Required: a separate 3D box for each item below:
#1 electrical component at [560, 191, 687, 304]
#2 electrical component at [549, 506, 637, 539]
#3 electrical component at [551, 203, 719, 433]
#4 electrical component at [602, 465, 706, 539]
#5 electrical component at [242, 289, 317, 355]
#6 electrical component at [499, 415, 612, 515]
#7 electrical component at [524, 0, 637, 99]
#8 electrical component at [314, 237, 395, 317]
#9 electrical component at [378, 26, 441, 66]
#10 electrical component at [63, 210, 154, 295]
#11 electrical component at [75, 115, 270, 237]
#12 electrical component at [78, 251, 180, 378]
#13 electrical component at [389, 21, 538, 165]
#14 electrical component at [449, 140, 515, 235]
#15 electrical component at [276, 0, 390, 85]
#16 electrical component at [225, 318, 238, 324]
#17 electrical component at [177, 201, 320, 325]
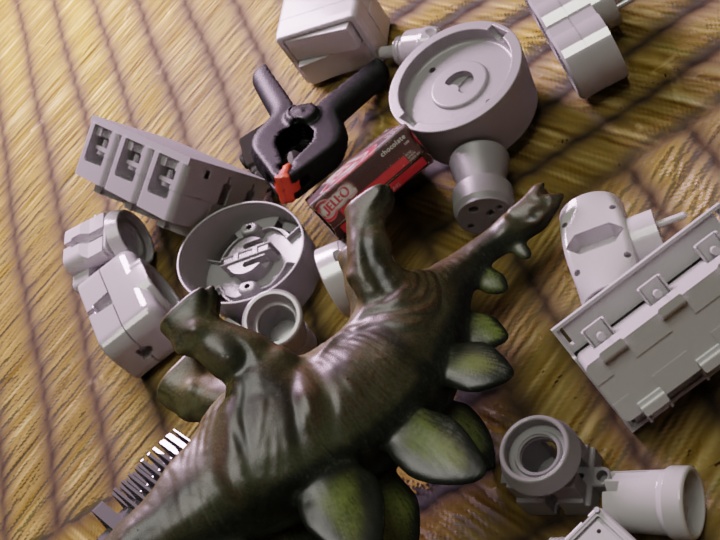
[{"bbox_3d":[0.174,-0.015,0.692,0.079,0.043,0.077,-21,49,18],"label":"electrical component"},{"bbox_3d":[0.134,0.176,0.563,0.062,0.061,0.096,-44,46,-4],"label":"electrical component"},{"bbox_3d":[0.185,0.031,0.621,0.121,0.078,0.063,-38,4,7],"label":"electrical component"},{"bbox_3d":[0.163,0.128,0.596,0.046,0.040,0.040,-7,54,35],"label":"electrical component"},{"bbox_3d":[-0.055,0.046,0.776,0.044,0.065,0.044,-5,66,11],"label":"electrical component"},{"bbox_3d":[0.110,0.115,0.627,0.066,0.055,0.048,-6,55,29],"label":"electrical component"},{"bbox_3d":[0.176,-0.196,0.820,0.074,0.052,0.138,-28,47,12],"label":"electrical component"},{"bbox_3d":[0.000,0.000,0.785,0.047,0.055,0.055,-26,47,9],"label":"electrical component"},{"bbox_3d":[0.043,-0.186,0.910,0.061,0.035,0.035,2,59,37],"label":"electrical component"},{"bbox_3d":[-0.217,-0.018,0.934,0.057,0.058,0.078,-26,47,18],"label":"electrical component"},{"bbox_3d":[-0.162,-0.074,0.911,0.150,0.089,0.061,25,98,42],"label":"electrical component"},{"bbox_3d":[-0.183,0.032,0.877,0.059,0.053,0.095,-38,46,3],"label":"electrical component"},{"bbox_3d":[0.083,-0.129,0.823,0.108,0.060,0.108,-17,50,22],"label":"electrical component"},{"bbox_3d":[0.089,-0.060,0.779,0.045,0.045,0.055,-18,50,21],"label":"electrical component"},{"bbox_3d":[-0.030,-0.208,0.953,0.096,0.061,0.061,-11,52,26],"label":"electrical component"},{"bbox_3d":[-0.101,0.070,0.803,0.045,0.045,0.055,26,74,42],"label":"electrical component"},{"bbox_3d":[-0.083,-0.004,0.833,0.099,0.064,0.099,-17,50,21],"label":"electrical component"}]
